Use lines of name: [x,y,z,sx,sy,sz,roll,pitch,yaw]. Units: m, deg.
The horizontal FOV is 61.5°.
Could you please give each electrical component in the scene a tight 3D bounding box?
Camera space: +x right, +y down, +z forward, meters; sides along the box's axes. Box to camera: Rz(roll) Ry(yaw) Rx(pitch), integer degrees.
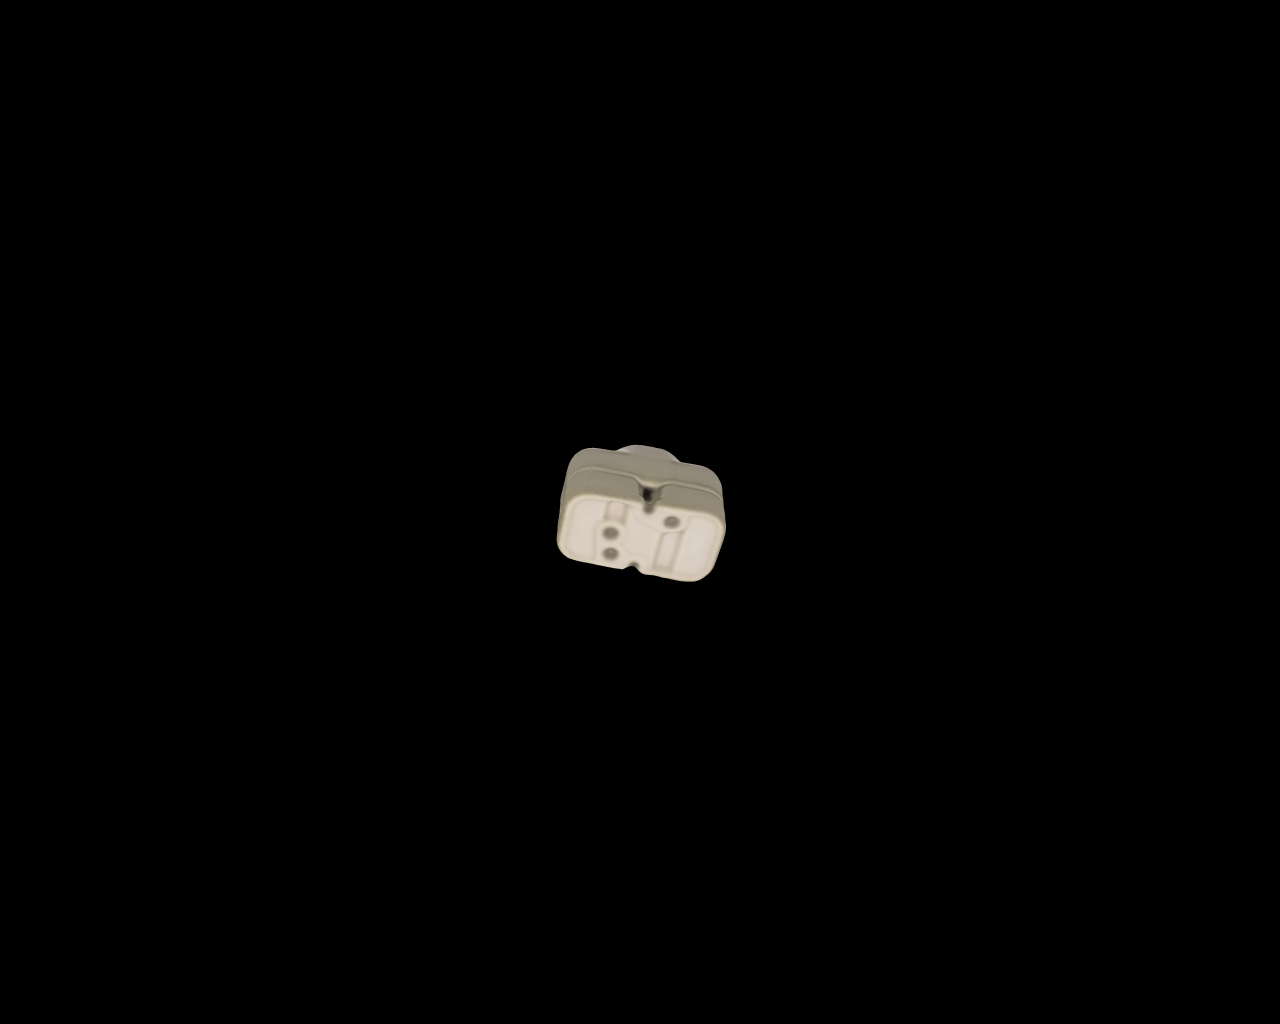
electrical component: [0.001,-0.003,0.650,0.095,0.053,0.059,10,37,-8]
